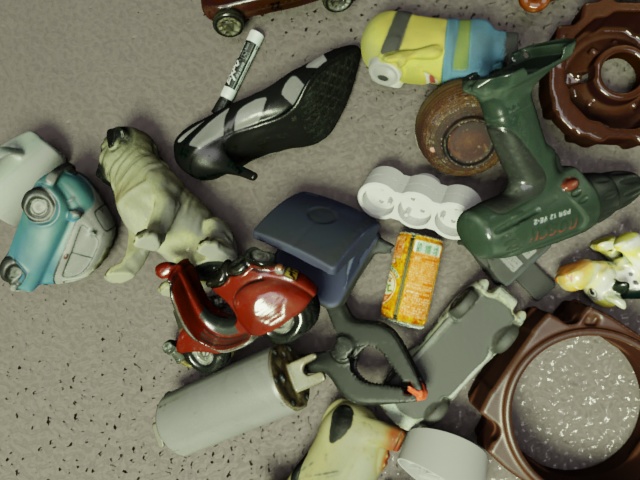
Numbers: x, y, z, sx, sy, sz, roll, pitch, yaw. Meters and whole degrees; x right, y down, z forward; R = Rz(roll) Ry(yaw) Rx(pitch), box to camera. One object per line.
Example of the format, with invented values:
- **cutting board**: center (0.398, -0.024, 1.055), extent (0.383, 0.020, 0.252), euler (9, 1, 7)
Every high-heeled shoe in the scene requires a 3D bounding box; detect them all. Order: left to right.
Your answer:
- **high-heeled shoe**: center (-0.067, -0.163, 0.665), extent (0.145, 0.086, 0.249), euler (29, 70, 35)

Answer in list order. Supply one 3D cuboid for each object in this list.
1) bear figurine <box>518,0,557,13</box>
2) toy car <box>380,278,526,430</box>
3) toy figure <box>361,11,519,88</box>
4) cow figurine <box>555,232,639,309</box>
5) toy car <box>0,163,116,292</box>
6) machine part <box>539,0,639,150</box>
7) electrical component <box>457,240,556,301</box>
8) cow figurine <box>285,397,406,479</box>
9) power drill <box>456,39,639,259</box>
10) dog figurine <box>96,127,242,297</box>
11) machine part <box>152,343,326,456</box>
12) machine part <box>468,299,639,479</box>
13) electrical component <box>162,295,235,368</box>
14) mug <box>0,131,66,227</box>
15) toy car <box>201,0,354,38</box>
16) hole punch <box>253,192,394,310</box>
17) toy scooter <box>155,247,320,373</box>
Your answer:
- **bear figurine**: center (0.319, -0.341, 0.602), extent (0.196, 0.131, 0.120), euler (-6, 69, -1)
- **toy car**: center (0.149, 0.133, 0.618), extent (0.073, 0.056, 0.201), euler (41, 98, 7)
- **toy figure**: center (0.138, -0.222, 0.632), extent (0.180, 0.082, 0.089), euler (2, 68, 12)
- **cow figurine**: center (0.358, 0.035, 0.609), extent (0.167, 0.068, 0.098), euler (-27, 92, 4)
- **toy car**: center (-0.304, -0.005, 0.647), extent (0.103, 0.109, 0.161), euler (23, 98, -12)
- **machine part**: center (0.344, -0.189, 0.625), extent (0.179, 0.056, 0.179), euler (0, 88, 5)
- **electrical component**: center (0.227, 0.021, 0.628), extent (0.075, 0.047, 0.119), euler (-39, 83, 2)
- **cow figurine**: center (0.002, 0.274, 0.609), extent (0.127, 0.085, 0.195), euler (25, 80, 25)
- **power drill**: center (0.234, -0.094, 0.558), extent (0.232, 0.086, 0.207), euler (-26, 117, -14)
- **dog figurine**: center (-0.177, -0.043, 0.651), extent (0.121, 0.172, 0.191), euler (-32, 54, 26)
- **machine part**: center (-0.100, 0.181, 0.608), extent (0.243, 0.079, 0.079), euler (-27, 85, 22)
- **machine part**: center (0.287, 0.185, 0.596), extent (0.201, 0.087, 0.201), euler (35, 91, 7)
- **electrical component**: center (-0.141, 0.110, 0.654), extent (0.102, 0.045, 0.078), euler (-15, 87, 4)
- **mug**: center (-0.375, -0.085, 0.657), extent (0.081, 0.109, 0.107), euler (36, 77, 10)
- **toy car**: center (-0.047, -0.308, 0.664), extent (0.202, 0.053, 0.089), euler (-11, 66, 3)
- **hole punch**: center (-0.001, -0.002, 0.606), extent (0.142, 0.092, 0.116), euler (22, 64, 23)
- **toy scooter**: center (-0.098, 0.061, 0.568), extent (0.184, 0.075, 0.135), euler (-27, 107, 21)
